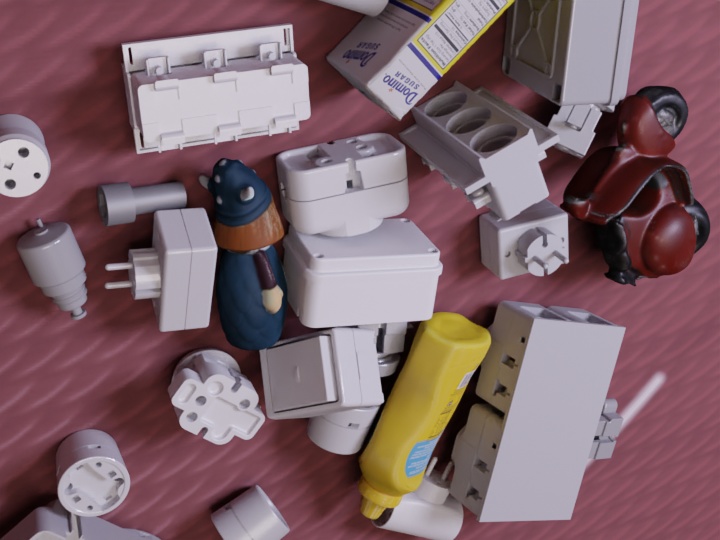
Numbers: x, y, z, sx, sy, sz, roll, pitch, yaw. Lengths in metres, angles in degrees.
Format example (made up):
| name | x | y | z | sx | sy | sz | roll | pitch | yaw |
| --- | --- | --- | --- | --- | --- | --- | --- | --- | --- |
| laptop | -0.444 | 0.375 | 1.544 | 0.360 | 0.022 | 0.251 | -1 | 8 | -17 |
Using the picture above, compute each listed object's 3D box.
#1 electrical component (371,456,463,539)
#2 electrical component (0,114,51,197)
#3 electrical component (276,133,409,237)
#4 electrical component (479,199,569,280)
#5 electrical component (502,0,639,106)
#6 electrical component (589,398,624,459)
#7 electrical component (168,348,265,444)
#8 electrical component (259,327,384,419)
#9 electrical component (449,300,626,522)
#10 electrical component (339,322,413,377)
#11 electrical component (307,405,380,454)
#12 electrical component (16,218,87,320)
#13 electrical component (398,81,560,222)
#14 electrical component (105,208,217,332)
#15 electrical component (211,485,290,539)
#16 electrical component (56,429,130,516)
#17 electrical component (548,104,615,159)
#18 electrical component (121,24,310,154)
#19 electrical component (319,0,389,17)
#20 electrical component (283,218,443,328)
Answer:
| name | x | y | z | sx | sy | sz | roll | pitch | yaw |
| --- | --- | --- | --- | --- | --- | --- | --- | --- | --- |
| electrical component | 0.060 | 0.207 | 0.990 | 0.077 | 0.043 | 0.079 | 19 | 104 | -28 |
| electrical component | -0.236 | -0.078 | 0.734 | 0.045 | 0.055 | 0.045 | -9 | 116 | -18 |
| electrical component | -0.013 | -0.064 | 0.830 | 0.095 | 0.053 | 0.059 | -13 | 117 | -16 |
| electrical component | 0.146 | -0.019 | 0.901 | 0.066 | 0.076 | 0.047 | -14 | 118 | -15 |
| electrical component | 0.156 | -0.188 | 0.809 | 0.056 | 0.108 | 0.108 | -5 | 115 | -17 |
| electrical component | 0.213 | 0.153 | 1.026 | 0.055 | 0.048 | 0.066 | 1 | 113 | -30 |
| electrical component | -0.119 | 0.098 | 0.861 | 0.078 | 0.057 | 0.058 | 32 | 99 | -30 |
| electrical component | -0.039 | 0.084 | 0.858 | 0.061 | 0.096 | 0.061 | 7 | 72 | -53 |
| electrical component | 0.155 | 0.126 | 0.964 | 0.105 | 0.060 | 0.186 | 7 | 103 | -31 |
| electrical component | 0.011 | 0.057 | 0.901 | 0.066 | 0.048 | 0.055 | -2 | 106 | -21 |
| electrical component | -0.015 | 0.124 | 0.916 | 0.055 | 0.055 | 0.047 | 9 | 113 | -25 |
| electrical component | -0.220 | 0.001 | 0.786 | 0.040 | 0.040 | 0.078 | -22 | 120 | -11 |
| electrical component | 0.092 | -0.091 | 0.820 | 0.079 | 0.121 | 0.063 | -30 | 123 | -6 |
| electrical component | -0.150 | 0.002 | 0.795 | 0.076 | 0.047 | 0.083 | -5 | 135 | -20 |
| electrical component | -0.094 | 0.219 | 0.929 | 0.047 | 0.055 | 0.055 | -37 | 121 | -7 |
| electrical component | -0.215 | 0.160 | 0.857 | 0.055 | 0.047 | 0.055 | -9 | 116 | -18 |
| electrical component | 0.178 | -0.125 | 0.879 | 0.048 | 0.066 | 0.055 | 26 | 96 | 7 |
| electrical component | -0.101 | -0.125 | 0.762 | 0.121 | 0.063 | 0.078 | -11 | 117 | -17 |
| electrical component | -0.013 | -0.228 | 0.760 | 0.077 | 0.044 | 0.079 | 11 | 109 | -25 |
| electrical component | 0.000 | 0.000 | 0.851 | 0.113 | 0.078 | 0.057 | -3 | 117 | -21 |
